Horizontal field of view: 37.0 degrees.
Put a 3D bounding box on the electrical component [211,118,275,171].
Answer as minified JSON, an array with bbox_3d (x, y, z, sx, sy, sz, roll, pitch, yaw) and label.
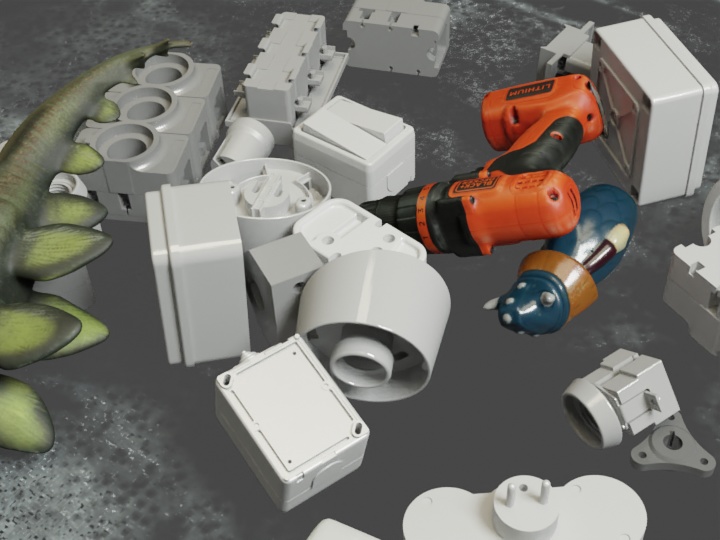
[{"bbox_3d":[-0.098,-0.097,0.888,0.040,0.040,0.046,14,53,17],"label":"electrical component"}]

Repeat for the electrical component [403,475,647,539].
[{"bbox_3d":[0.093,0.142,0.609,0.138,0.073,0.052,-4,44,-2],"label":"electrical component"}]

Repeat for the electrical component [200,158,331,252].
[{"bbox_3d":[-0.070,-0.049,0.819,0.099,0.064,0.099,-1,44,1],"label":"electrical component"}]

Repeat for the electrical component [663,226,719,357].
[{"bbox_3d":[0.257,0.023,0.736,0.050,0.055,0.089,-24,48,-21],"label":"electrical component"}]

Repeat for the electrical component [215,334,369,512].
[{"bbox_3d":[-0.047,0.091,0.665,0.062,0.061,0.096,-28,64,-23],"label":"electrical component"}]

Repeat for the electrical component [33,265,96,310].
[{"bbox_3d":[-0.245,0.010,0.774,0.089,0.055,0.050,-27,49,-23],"label":"electrical component"}]

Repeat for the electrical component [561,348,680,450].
[{"bbox_3d":[0.163,0.082,0.683,0.055,0.048,0.066,-28,15,-16],"label":"electrical component"}]

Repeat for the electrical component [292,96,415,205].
[{"bbox_3d":[-0.010,-0.098,0.869,0.096,0.061,0.062,27,52,27],"label":"electrical component"}]

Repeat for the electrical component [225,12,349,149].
[{"bbox_3d":[-0.063,-0.170,0.944,0.079,0.063,0.121,8,45,11],"label":"electrical component"}]

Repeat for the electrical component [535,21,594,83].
[{"bbox_3d":[0.197,-0.181,0.958,0.064,0.042,0.081,28,52,23],"label":"electrical component"}]

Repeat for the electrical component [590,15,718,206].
[{"bbox_3d":[0.227,-0.126,0.853,0.056,0.108,0.108,-14,45,-7],"label":"electrical component"}]

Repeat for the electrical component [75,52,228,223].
[{"bbox_3d":[-0.174,-0.113,0.892,0.089,0.061,0.150,5,45,8],"label":"electrical component"}]

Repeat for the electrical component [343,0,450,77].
[{"bbox_3d":[0.035,-0.220,0.999,0.089,0.050,0.055,10,46,13],"label":"electrical component"}]

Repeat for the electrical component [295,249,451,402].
[{"bbox_3d":[0.006,0.040,0.702,0.099,0.099,0.064,6,51,9],"label":"electrical component"}]

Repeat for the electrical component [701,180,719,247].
[{"bbox_3d":[0.302,-0.027,0.752,0.060,0.108,0.108,-21,47,-26],"label":"electrical component"}]

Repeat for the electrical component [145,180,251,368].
[{"bbox_3d":[-0.110,0.003,0.734,0.057,0.113,0.078,-8,44,-9],"label":"electrical component"}]

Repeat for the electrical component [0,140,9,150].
[{"bbox_3d":[-0.277,-0.078,0.879,0.040,0.040,0.046,-19,53,-16],"label":"electrical component"}]

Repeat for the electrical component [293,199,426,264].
[{"bbox_3d":[0.000,0.000,0.769,0.095,0.059,0.054,33,55,31],"label":"electrical component"}]

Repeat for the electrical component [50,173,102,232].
[{"bbox_3d":[-0.231,-0.044,0.828,0.066,0.055,0.048,28,52,27],"label":"electrical component"}]
